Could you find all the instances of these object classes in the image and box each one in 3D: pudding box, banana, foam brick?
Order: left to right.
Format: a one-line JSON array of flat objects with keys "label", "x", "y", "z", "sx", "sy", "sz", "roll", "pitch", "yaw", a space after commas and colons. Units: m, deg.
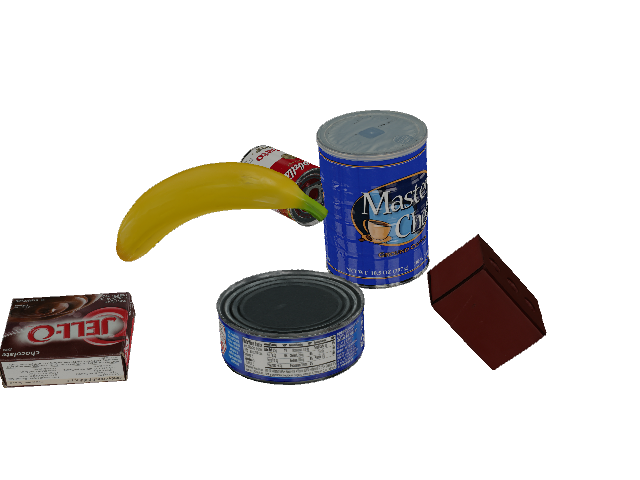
[{"label": "pudding box", "x": -0.229, "y": 0.090, "z": 0.970, "sx": 0.113, "sy": 0.039, "sz": 0.090, "roll": -5, "pitch": 33, "yaw": -2}, {"label": "banana", "x": -0.094, "y": -0.024, "z": 0.834, "sx": 0.198, "sy": 0.069, "sz": 0.037, "roll": -10, "pitch": 26, "yaw": 29}, {"label": "foam brick", "x": 0.124, "y": 0.047, "z": 0.802, "sx": 0.051, "sy": 0.078, "sz": 0.053, "roll": -38, "pitch": 20, "yaw": 19}]

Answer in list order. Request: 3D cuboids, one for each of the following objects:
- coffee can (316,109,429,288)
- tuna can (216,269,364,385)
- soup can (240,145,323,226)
[{"label": "coffee can", "x": 0.051, "y": -0.040, "z": 1.015, "sx": 0.103, "sy": 0.140, "sz": 0.103, "roll": -3, "pitch": 29, "yaw": 2}, {"label": "tuna can", "x": -0.017, "y": 0.049, "z": 0.621, "sx": 0.086, "sy": 0.034, "sz": 0.086, "roll": -2, "pitch": 23, "yaw": 1}, {"label": "soup can", "x": -0.040, "y": -0.064, "z": 1.216, "sx": 0.068, "sy": 0.068, "sz": 0.102, "roll": 0, "pitch": 19, "yaw": -43}]
